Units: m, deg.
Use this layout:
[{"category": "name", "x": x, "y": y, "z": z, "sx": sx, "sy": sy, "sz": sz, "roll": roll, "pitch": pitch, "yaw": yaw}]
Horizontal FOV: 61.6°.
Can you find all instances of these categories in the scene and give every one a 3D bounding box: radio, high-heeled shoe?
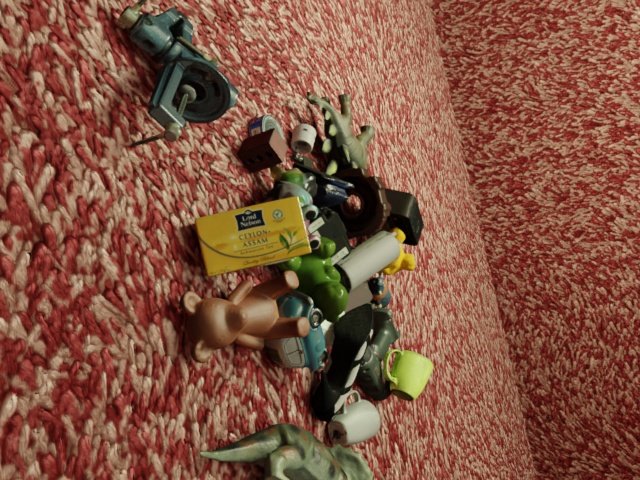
[{"category": "radio", "x": 0.205, "y": -0.061, "z": 1.470, "sx": 0.229, "sy": 0.131, "sz": 0.073, "roll": 50, "pitch": 57, "yaw": -64}, {"category": "high-heeled shoe", "x": 0.058, "y": 0.255, "z": 1.118, "sx": 0.249, "sy": 0.086, "sz": 0.145, "roll": -46, "pitch": 139, "yaw": -41}]

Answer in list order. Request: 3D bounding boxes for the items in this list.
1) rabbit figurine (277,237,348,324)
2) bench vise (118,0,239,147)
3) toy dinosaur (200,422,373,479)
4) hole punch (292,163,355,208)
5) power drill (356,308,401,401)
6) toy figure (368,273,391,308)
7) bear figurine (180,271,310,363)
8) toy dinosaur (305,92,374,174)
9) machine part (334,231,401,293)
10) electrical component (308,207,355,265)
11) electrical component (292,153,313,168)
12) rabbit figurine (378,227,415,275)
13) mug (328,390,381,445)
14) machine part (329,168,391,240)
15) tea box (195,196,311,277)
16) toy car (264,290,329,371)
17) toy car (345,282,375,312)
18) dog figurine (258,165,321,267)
[{"category": "rabbit figurine", "x": -0.008, "y": 0.099, "z": 1.032, "sx": 0.170, "sy": 0.121, "sz": 0.158, "roll": -132, "pitch": -143, "yaw": -54}, {"category": "bench vise", "x": -0.224, "y": -0.251, "z": 0.832, "sx": 0.223, "sy": 0.129, "sz": 0.241, "roll": 49, "pitch": 32, "yaw": -40}, {"category": "toy dinosaur", "x": -0.034, "y": 0.382, "z": 0.900, "sx": 0.404, "sy": 0.131, "sz": 0.192, "roll": 50, "pitch": 12, "yaw": -25}, {"category": "hole punch", "x": -0.003, "y": -0.106, "z": 1.174, "sx": 0.142, "sy": 0.116, "sz": 0.092, "roll": 11, "pitch": 99, "yaw": -61}, {"category": "power drill", "x": 0.128, "y": 0.253, "z": 1.300, "sx": 0.231, "sy": 0.086, "sz": 0.207, "roll": 66, "pitch": 25, "yaw": -22}, {"category": "toy figure", "x": 0.151, "y": 0.135, "z": 1.391, "sx": 0.154, "sy": 0.058, "sz": 0.064, "roll": 61, "pitch": 8, "yaw": -61}, {"category": "bear figurine", "x": -0.119, "y": 0.118, "z": 0.848, "sx": 0.195, "sy": 0.132, "sz": 0.120, "roll": 10, "pitch": 65, "yaw": -67}, {"category": "toy dinosaur", "x": 0.076, "y": -0.221, "z": 1.413, "sx": 0.470, "sy": 0.105, "sz": 0.198, "roll": 42, "pitch": 49, "yaw": -52}, {"category": "machine part", "x": 0.101, "y": 0.048, "z": 1.216, "sx": 0.243, "sy": 0.079, "sz": 0.079, "roll": -32, "pitch": 108, "yaw": -33}, {"category": "electrical component", "x": -0.002, "y": -0.003, "z": 1.133, "sx": 0.115, "sy": 0.058, "sz": 0.134, "roll": -37, "pitch": 121, "yaw": -15}, {"category": "electrical component", "x": -0.034, "y": -0.166, "z": 1.252, "sx": 0.094, "sy": 0.021, "sz": 0.063, "roll": 17, "pitch": 62, "yaw": -59}, {"category": "rabbit figurine", "x": 0.157, "y": 0.035, "z": 1.375, "sx": 0.173, "sy": 0.162, "sz": 0.121, "roll": 4, "pitch": 74, "yaw": -85}, {"category": "mug", "x": 0.066, "y": 0.376, "z": 1.123, "sx": 0.107, "sy": 0.081, "sz": 0.109, "roll": -6, "pitch": 89, "yaw": -54}, {"category": "machine part", "x": 0.080, "y": -0.085, "z": 1.275, "sx": 0.056, "sy": 0.179, "sz": 0.179, "roll": -14, "pitch": 90, "yaw": -66}, {"category": "tea box", "x": -0.108, "y": -0.005, "z": 0.872, "sx": 0.068, "sy": 0.170, "sz": 0.098, "roll": 160, "pitch": -85, "yaw": -82}, {"category": "toy car", "x": -0.054, "y": 0.177, "z": 0.985, "sx": 0.103, "sy": 0.109, "sz": 0.161, "roll": -28, "pitch": 117, "yaw": -35}, {"category": "toy car", "x": 0.067, "y": 0.147, "z": 1.262, "sx": 0.202, "sy": 0.053, "sz": 0.089, "roll": -22, "pitch": 87, "yaw": -59}, {"category": "dog figurine", "x": -0.084, "y": -0.064, "z": 1.029, "sx": 0.219, "sy": 0.192, "sz": 0.108, "roll": -117, "pitch": -169, "yaw": -50}]
